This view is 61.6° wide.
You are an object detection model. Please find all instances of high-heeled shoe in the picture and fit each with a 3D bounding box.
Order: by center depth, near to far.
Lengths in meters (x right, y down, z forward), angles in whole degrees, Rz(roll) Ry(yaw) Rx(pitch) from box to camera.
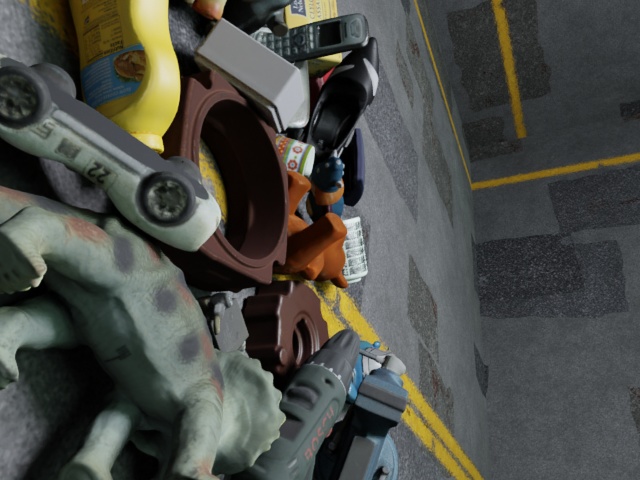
[{"bbox_3d":[0.021,-0.192,0.824,0.145,0.086,0.248,-57,169,-68],"label":"high-heeled shoe"}]

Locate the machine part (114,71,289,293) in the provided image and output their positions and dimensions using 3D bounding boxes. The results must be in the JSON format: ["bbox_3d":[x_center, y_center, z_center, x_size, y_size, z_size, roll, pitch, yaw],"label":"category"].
[{"bbox_3d":[-0.110,-0.056,0.569,0.200,0.087,0.201,38,46,-58],"label":"machine part"}]

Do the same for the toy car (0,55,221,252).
[{"bbox_3d":[-0.162,-0.065,0.397,0.201,0.056,0.074,35,11,-19],"label":"toy car"}]

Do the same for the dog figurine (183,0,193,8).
[{"bbox_3d":[-0.162,-0.369,0.577,0.190,0.121,0.172,42,39,-36],"label":"dog figurine"}]

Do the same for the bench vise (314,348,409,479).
[{"bbox_3d":[0.060,0.282,0.771,0.240,0.129,0.223,91,10,-60],"label":"bench vise"}]

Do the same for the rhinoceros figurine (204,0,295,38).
[{"bbox_3d":[-0.061,-0.300,0.645,0.073,0.190,0.112,33,51,-31],"label":"rhinoceros figurine"}]

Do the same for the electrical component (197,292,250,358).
[{"bbox_3d":[-0.101,0.103,0.581,0.078,0.045,0.102,-34,113,-64],"label":"electrical component"}]

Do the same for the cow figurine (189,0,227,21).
[{"bbox_3d":[-0.153,-0.311,0.499,0.195,0.127,0.086,28,8,-22],"label":"cow figurine"}]

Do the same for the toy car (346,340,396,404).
[{"bbox_3d":[0.079,0.217,0.892,0.161,0.103,0.109,29,55,-65],"label":"toy car"}]

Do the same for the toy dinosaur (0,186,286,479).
[{"bbox_3d":[-0.147,0.066,0.409,0.192,0.131,0.404,-79,147,-71],"label":"toy dinosaur"}]

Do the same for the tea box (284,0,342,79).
[{"bbox_3d":[-0.028,-0.351,0.846,0.098,0.068,0.169,-2,82,-31],"label":"tea box"}]

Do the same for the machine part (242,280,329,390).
[{"bbox_3d":[-0.039,0.137,0.701,0.179,0.056,0.179,-9,90,-69],"label":"machine part"}]

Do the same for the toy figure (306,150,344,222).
[{"bbox_3d":[0.009,-0.067,0.776,0.064,0.058,0.154,52,-16,22],"label":"toy figure"}]

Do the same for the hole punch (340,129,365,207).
[{"bbox_3d":[0.046,-0.127,0.967,0.115,0.092,0.142,44,38,-60],"label":"hole punch"}]

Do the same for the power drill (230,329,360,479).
[{"bbox_3d":[-0.012,0.235,0.597,0.232,0.086,0.207,-41,146,-57],"label":"power drill"}]

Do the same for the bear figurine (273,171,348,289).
[{"bbox_3d":[-0.005,0.000,0.743,0.120,0.132,0.195,52,20,25],"label":"bear figurine"}]

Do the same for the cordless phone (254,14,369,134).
[{"bbox_3d":[-0.019,-0.223,0.720,0.088,0.184,0.146,33,52,-66],"label":"cordless phone"}]
